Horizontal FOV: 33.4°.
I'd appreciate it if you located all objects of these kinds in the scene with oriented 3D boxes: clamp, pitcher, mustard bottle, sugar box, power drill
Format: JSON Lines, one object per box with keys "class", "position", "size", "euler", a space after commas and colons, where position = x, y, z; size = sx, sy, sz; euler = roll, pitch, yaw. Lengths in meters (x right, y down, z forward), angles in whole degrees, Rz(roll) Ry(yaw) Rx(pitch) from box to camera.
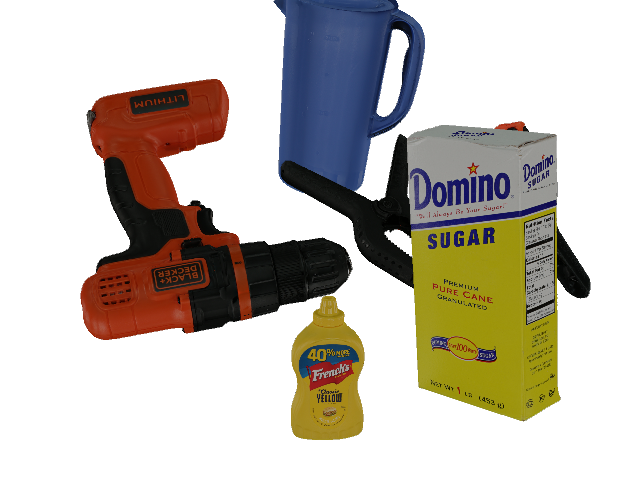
{"class": "clamp", "position": [0.167, -0.010, 0.899], "size": [0.120, 0.171, 0.039], "euler": [-27, 12, -39]}
{"class": "pitcher", "position": [0.023, -0.179, 1.287], "size": [0.144, 0.243, 0.149], "euler": [-7, 28, -26]}
{"class": "mustard bottle", "position": [0.010, 0.166, 1.405], "size": [0.096, 0.192, 0.058], "euler": [-1, 16, -5]}
{"class": "sugar box", "position": [0.103, 0.018, 0.682], "size": [0.048, 0.176, 0.094], "euler": [-20, 21, -39]}
{"class": "clamp", "position": [0.058, -0.029, 1.162], "size": [0.164, 0.210, 0.036], "euler": [-10, -37, -20]}
{"class": "power drill", "position": [-0.085, -0.026, 0.756], "size": [0.184, 0.188, 0.057], "euler": [-10, -32, -10]}

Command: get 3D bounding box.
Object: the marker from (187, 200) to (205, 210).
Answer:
{"class": "marker", "position": [-0.121, 0.018, 1.042], "size": [0.020, 0.121, 0.020], "euler": [1, 24, -1]}
